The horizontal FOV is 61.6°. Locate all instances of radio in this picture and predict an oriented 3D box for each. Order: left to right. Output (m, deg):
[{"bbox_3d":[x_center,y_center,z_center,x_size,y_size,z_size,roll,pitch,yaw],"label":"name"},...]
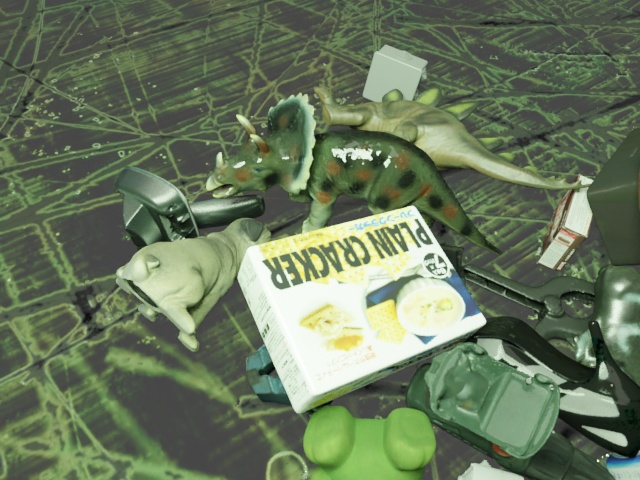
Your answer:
[{"bbox_3d":[0.465,-0.068,0.759,0.229,0.131,0.073,-38,18,-35],"label":"radio"}]

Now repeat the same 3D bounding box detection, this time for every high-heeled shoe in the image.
[{"bbox_3d":[0.231,0.165,0.614,0.086,0.249,0.145,-12,90,-50],"label":"high-heeled shoe"}]

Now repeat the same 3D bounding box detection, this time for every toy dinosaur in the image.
[{"bbox_3d":[0.065,-0.083,0.712,0.405,0.192,0.131,8,51,1],"label":"toy dinosaur"},{"bbox_3d":[0.164,-0.158,0.832,0.198,0.104,0.472,-33,53,-26],"label":"toy dinosaur"}]

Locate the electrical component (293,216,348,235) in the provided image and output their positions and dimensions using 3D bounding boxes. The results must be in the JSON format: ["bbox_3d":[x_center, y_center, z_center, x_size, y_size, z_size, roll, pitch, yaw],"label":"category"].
[{"bbox_3d":[-0.002,-0.002,0.776,0.063,0.021,0.094,31,57,19],"label":"electrical component"}]

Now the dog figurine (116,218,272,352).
[{"bbox_3d":[-0.142,0.018,0.668,0.121,0.172,0.190,35,66,9],"label":"dog figurine"}]

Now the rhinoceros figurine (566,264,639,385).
[{"bbox_3d":[0.353,0.123,0.637,0.112,0.073,0.190,21,79,-18],"label":"rhinoceros figurine"}]

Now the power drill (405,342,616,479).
[{"bbox_3d":[0.190,0.181,0.534,0.232,0.207,0.086,24,78,28],"label":"power drill"}]

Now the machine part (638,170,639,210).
[{"bbox_3d":[0.467,-0.041,0.654,0.201,0.087,0.201,16,74,-37],"label":"machine part"}]

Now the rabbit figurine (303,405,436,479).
[{"bbox_3d":[0.038,0.263,0.495,0.121,0.158,0.170,5,38,4],"label":"rabbit figurine"}]

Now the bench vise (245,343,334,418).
[{"bbox_3d":[0.021,0.097,0.643,0.241,0.128,0.224,-18,55,-7],"label":"bench vise"}]

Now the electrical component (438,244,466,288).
[{"bbox_3d":[0.155,0.068,0.687,0.048,0.074,0.119,8,40,5],"label":"electrical component"}]

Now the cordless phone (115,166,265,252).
[{"bbox_3d":[-0.165,-0.045,0.723,0.184,0.146,0.089,-12,63,-9],"label":"cordless phone"}]
